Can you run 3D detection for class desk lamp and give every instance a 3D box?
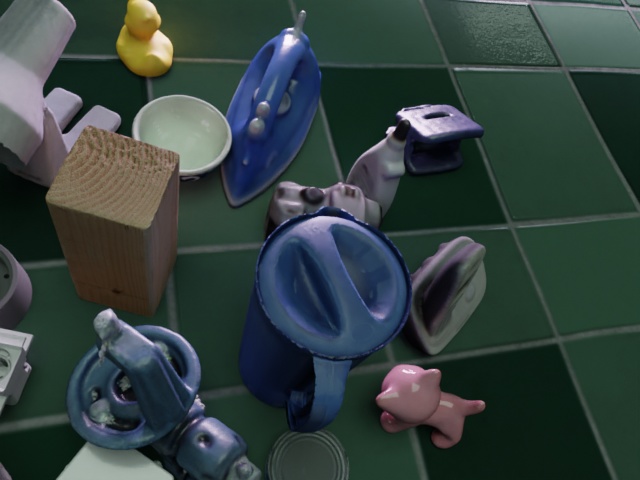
[{"bbox_3d":[-0.323,-0.150,0.628,0.118,0.213,0.203,24,58,-1],"label":"desk lamp"}]

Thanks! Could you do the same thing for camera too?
[{"bbox_3d":[0.006,0.003,0.702,0.143,0.100,0.137,8,60,-11],"label":"camera"}]

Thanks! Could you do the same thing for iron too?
[{"bbox_3d":[-0.065,-0.178,0.759,0.118,0.141,0.258,19,58,-5],"label":"iron"}]

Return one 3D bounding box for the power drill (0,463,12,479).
[{"bbox_3d":[-0.284,0.212,0.438,0.076,0.208,0.229,-36,75,-29],"label":"power drill"}]

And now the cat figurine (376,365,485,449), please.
[{"bbox_3d":[0.116,0.175,0.626,0.128,0.117,0.067,15,58,-7],"label":"cat figurine"}]

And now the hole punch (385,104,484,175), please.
[{"bbox_3d":[0.168,-0.162,0.846,0.109,0.091,0.101,-12,65,-21],"label":"hole punch"}]

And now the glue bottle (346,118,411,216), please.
[{"bbox_3d":[0.081,-0.095,0.735,0.037,0.173,0.078,-12,65,-21],"label":"glue bottle"}]

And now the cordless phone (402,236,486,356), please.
[{"bbox_3d":[0.165,0.044,0.673,0.094,0.185,0.148,40,59,9],"label":"cordless phone"}]

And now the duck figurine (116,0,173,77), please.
[{"bbox_3d":[-0.246,-0.291,0.804,0.078,0.086,0.104,-15,67,-23],"label":"duck figurine"}]

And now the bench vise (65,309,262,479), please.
[{"bbox_3d":[-0.133,0.138,0.516,0.207,0.219,0.121,22,58,-3],"label":"bench vise"}]
